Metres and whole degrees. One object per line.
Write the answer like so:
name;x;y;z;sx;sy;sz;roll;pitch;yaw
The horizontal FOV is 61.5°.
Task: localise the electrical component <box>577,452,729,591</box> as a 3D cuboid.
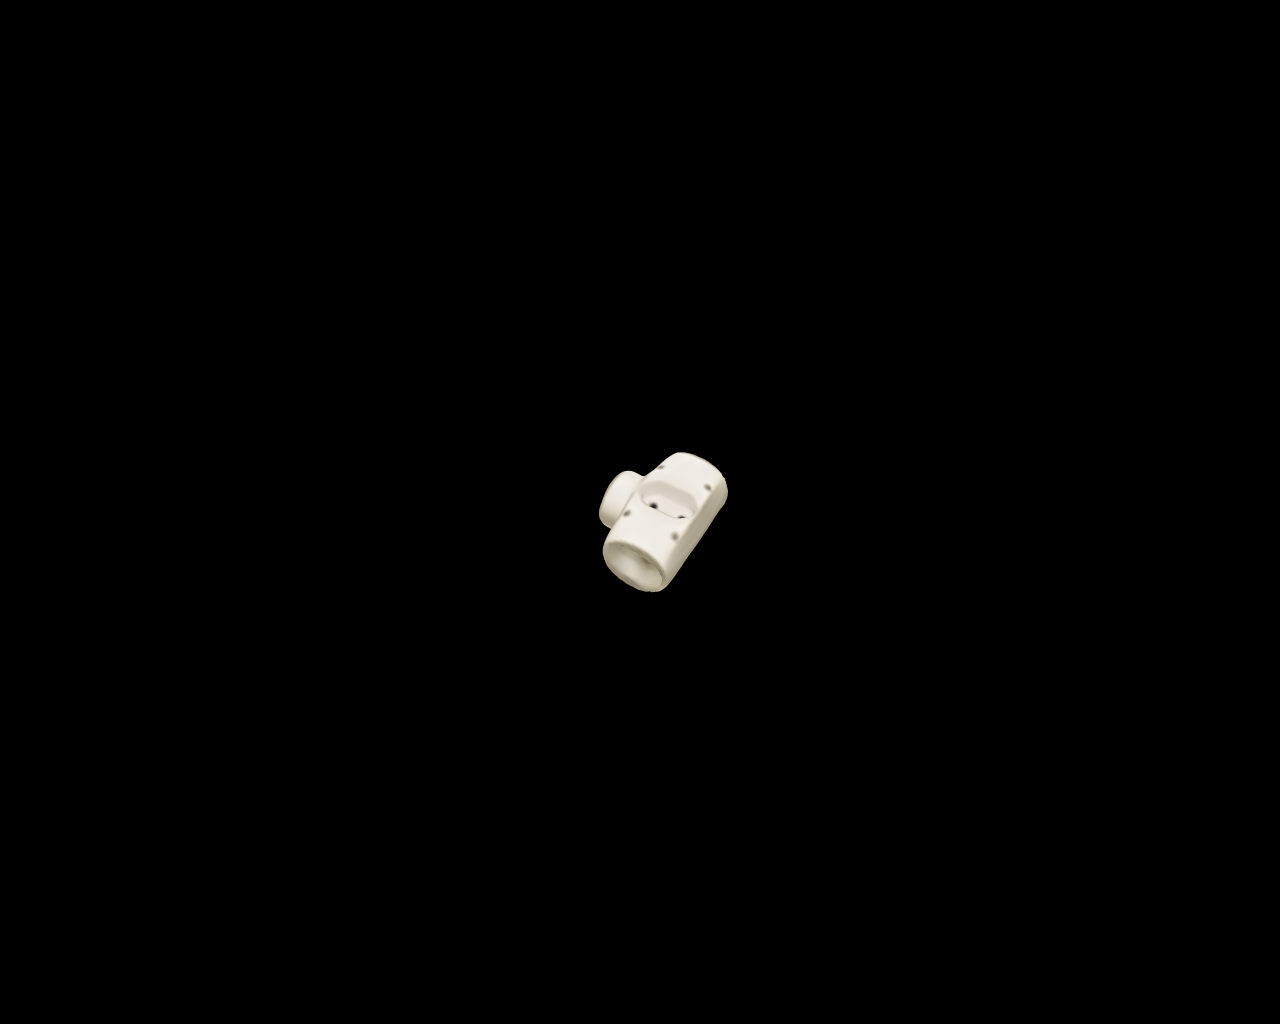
electrical component;0.001;-0.003;0.650;0.079;0.077;0.043;27;-32;18
